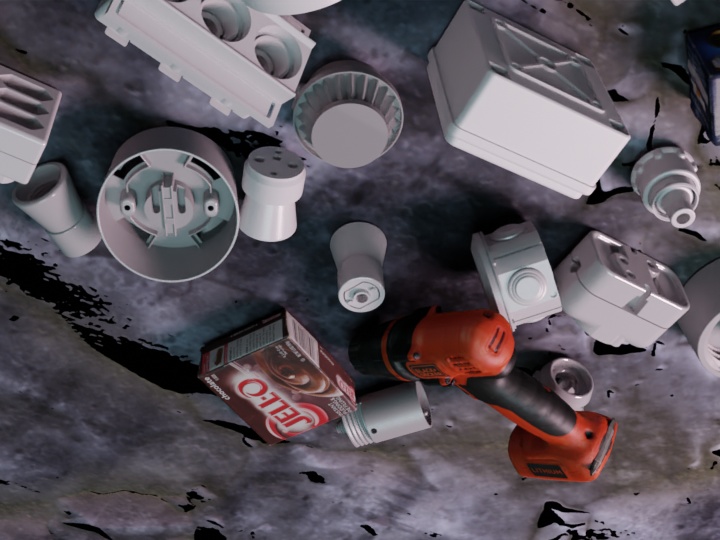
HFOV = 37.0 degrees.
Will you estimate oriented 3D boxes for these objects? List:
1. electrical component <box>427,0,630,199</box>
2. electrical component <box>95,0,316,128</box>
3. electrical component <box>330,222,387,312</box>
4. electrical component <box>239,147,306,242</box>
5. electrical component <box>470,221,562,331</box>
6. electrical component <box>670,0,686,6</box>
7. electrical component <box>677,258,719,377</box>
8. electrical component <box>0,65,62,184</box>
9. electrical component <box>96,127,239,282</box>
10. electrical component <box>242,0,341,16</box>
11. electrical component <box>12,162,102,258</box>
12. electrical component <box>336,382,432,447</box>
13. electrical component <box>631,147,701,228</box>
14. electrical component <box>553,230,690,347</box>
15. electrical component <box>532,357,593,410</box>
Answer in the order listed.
[{"bbox_3d":[0.106,-0.112,0.698,0.109,0.108,0.056,21,123,-20],"label":"electrical component"},{"bbox_3d":[-0.098,-0.150,0.677,0.121,0.078,0.063,32,151,-27],"label":"electrical component"},{"bbox_3d":[0.000,0.000,0.814,0.044,0.065,0.044,-2,130,-2],"label":"electrical component"},{"bbox_3d":[-0.064,-0.055,0.777,0.045,0.045,0.055,6,129,-9],"label":"electrical component"},{"bbox_3d":[0.118,0.004,0.817,0.051,0.080,0.080,-18,129,5],"label":"electrical component"},{"bbox_3d":[0.190,-0.217,0.649,0.059,0.053,0.095,-33,125,23],"label":"electrical component"},{"bbox_3d":[0.319,0.044,0.875,0.108,0.060,0.108,-2,130,-2],"label":"electrical component"},{"bbox_3d":[-0.242,-0.085,0.726,0.047,0.065,0.076,23,125,-21],"label":"electrical component"},{"bbox_3d":[-0.135,-0.049,0.764,0.099,0.064,0.099,-2,131,-2],"label":"electrical component"},{"bbox_3d":[-0.036,-0.197,0.626,0.099,0.099,0.064,-13,136,7],"label":"electrical component"},{"bbox_3d":[-0.217,-0.041,0.783,0.044,0.044,0.065,-17,134,11],"label":"electrical component"},{"bbox_3d":[0.018,0.127,0.939,0.081,0.043,0.043,-18,129,11],"label":"electrical component"},{"bbox_3d":[0.227,-0.056,0.783,0.048,0.062,0.048,-2,131,-2],"label":"electrical component"},{"bbox_3d":[0.203,0.019,0.851,0.095,0.053,0.059,24,125,-22],"label":"electrical component"},{"bbox_3d":[0.171,0.108,0.932,0.066,0.048,0.055,13,136,-14],"label":"electrical component"}]
